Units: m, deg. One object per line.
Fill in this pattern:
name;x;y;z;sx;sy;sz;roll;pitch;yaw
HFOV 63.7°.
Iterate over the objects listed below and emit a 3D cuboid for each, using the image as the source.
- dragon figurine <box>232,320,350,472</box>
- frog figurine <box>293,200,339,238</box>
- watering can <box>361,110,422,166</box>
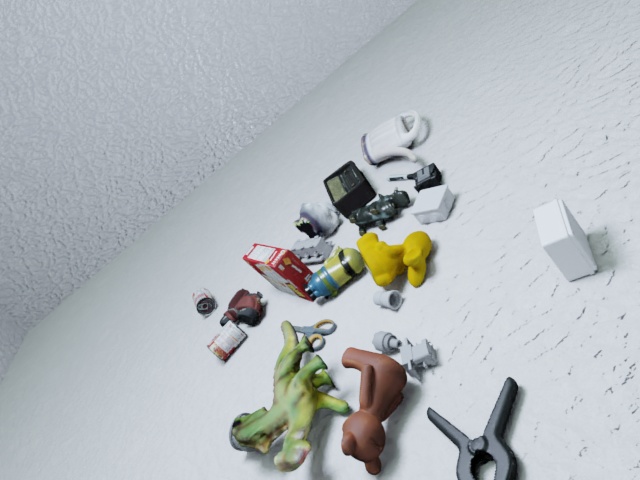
dragon figurine;-0.090;0.331;1.098;0.244;0.120;0.414;-34;26;-11
frog figurine;0.005;-0.083;1.657;0.138;0.120;0.162;24;54;27
watering can;0.236;-0.319;1.703;0.222;0.102;0.356;-27;30;29
